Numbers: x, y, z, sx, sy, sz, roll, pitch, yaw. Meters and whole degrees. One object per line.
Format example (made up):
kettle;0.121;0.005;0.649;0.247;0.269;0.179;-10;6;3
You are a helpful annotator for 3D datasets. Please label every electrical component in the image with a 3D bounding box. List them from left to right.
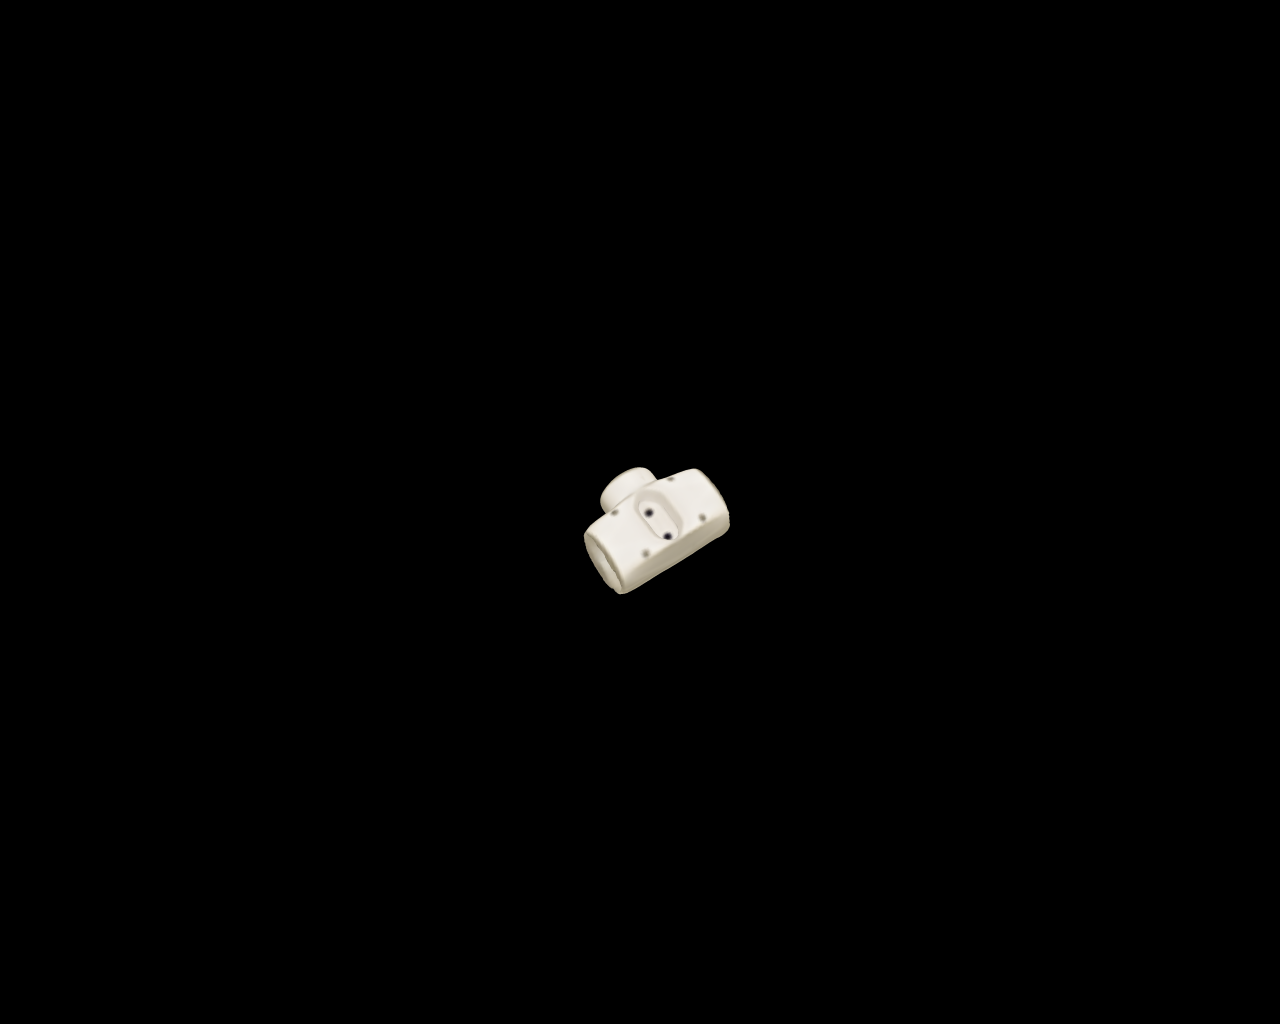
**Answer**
electrical component;0.001;-0.003;0.650;0.077;0.079;0.043;-30;-23;-14
